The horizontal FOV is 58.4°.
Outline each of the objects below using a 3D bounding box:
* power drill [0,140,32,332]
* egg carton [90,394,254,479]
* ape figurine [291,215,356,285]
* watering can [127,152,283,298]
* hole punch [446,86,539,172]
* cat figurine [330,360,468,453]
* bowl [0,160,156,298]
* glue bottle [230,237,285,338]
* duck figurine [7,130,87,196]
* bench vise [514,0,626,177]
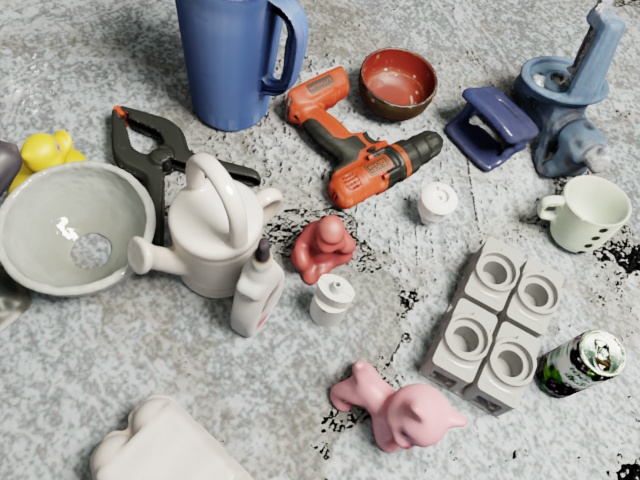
[{"bbox_3d":[-0.358,0.028,0.542,0.075,0.208,0.230,38,64,11],"label":"power drill"},{"bbox_3d":[-0.143,0.230,0.551,0.150,0.069,0.107,39,64,12],"label":"egg carton"},{"bbox_3d":[0.006,0.002,0.680,0.078,0.092,0.076,4,62,-7],"label":"ape figurine"},{"bbox_3d":[-0.115,-0.013,0.611,0.101,0.194,0.173,33,63,9],"label":"watering can"},{"bbox_3d":[0.249,-0.172,0.810,0.101,0.091,0.108,-33,72,-22],"label":"hole punch"},{"bbox_3d":[0.080,0.169,0.591,0.127,0.118,0.067,38,64,11],"label":"cat figurine"},{"bbox_3d":[-0.268,-0.002,0.648,0.167,0.075,0.167,4,62,-7],"label":"bowl"},{"bbox_3d":[-0.064,0.043,0.602,0.037,0.173,0.078,26,62,5],"label":"glue bottle"},{"bbox_3d":[-0.327,-0.086,0.676,0.077,0.086,0.105,32,63,8],"label":"duck figurine"},{"bbox_3d":[0.359,-0.201,0.770,0.122,0.220,0.207,-23,68,-19],"label":"bench vise"}]
